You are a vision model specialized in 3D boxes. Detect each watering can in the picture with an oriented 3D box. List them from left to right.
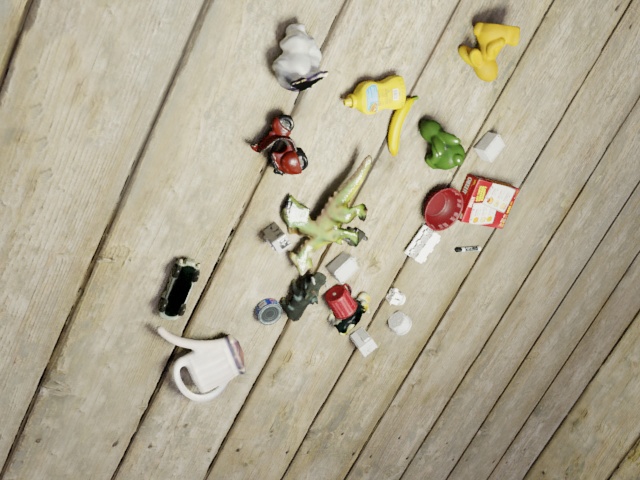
[{"bbox_3d":[-0.355,0.362,1.594,0.226,0.105,0.340,-24,123,-16],"label":"watering can"}]

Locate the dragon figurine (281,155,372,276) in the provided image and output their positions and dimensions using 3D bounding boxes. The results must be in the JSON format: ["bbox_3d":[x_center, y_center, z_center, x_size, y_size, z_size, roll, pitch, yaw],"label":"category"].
[{"bbox_3d":[0.005,-0.079,1.570,0.243,0.124,0.404,5,111,-21],"label":"dragon figurine"}]

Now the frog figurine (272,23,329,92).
[{"bbox_3d":[-0.064,-0.476,1.349,0.138,0.122,0.160,-23,87,-5],"label":"frog figurine"}]
